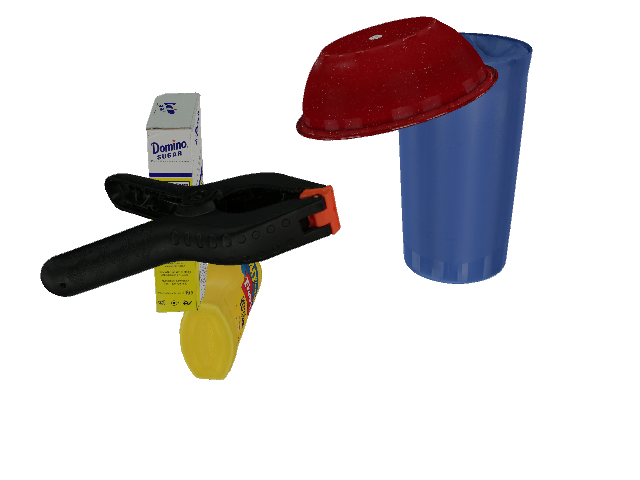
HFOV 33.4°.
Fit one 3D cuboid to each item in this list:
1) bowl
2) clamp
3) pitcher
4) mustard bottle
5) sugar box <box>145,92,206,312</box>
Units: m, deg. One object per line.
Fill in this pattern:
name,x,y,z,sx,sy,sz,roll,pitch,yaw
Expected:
bowl,0.051,-0.132,0.822,0.162,0.055,0.162,-15,20,6
clamp,-0.077,-0.006,0.626,0.172,0.039,0.120,-2,37,24
pitcher,0.145,-0.088,1.093,0.149,0.243,0.145,-9,25,-19
mustard bottle,-0.101,0.059,1.153,0.058,0.096,0.191,2,29,8
sugar box,-0.127,-0.034,0.947,0.048,0.176,0.093,-2,26,-1
